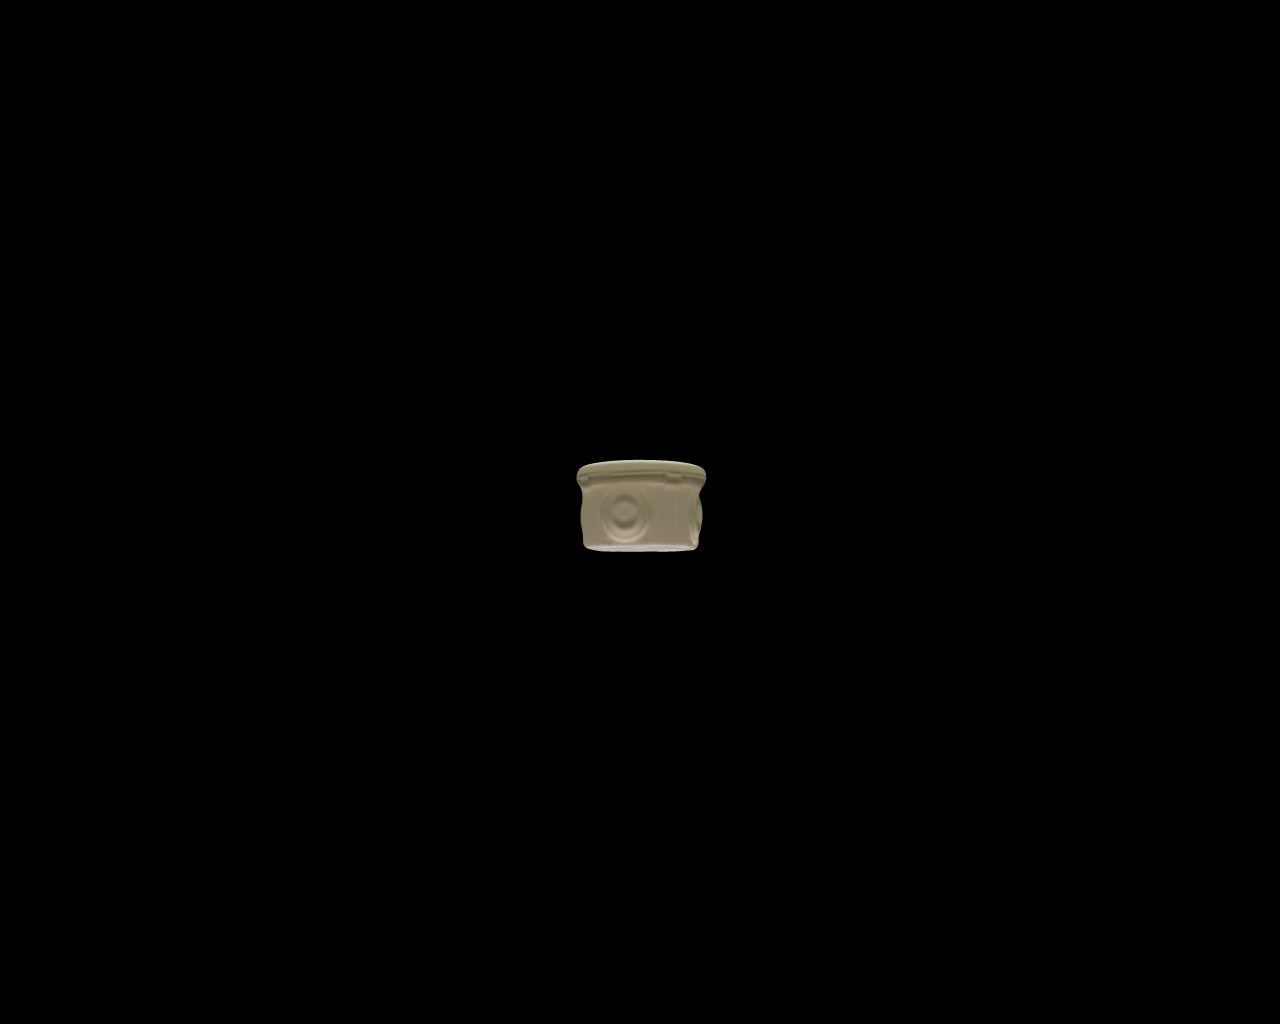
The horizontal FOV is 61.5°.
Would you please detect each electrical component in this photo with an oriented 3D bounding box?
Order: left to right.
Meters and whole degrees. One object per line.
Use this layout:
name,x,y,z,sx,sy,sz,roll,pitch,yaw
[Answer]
electrical component,0.001,-0.003,0.650,0.080,0.051,0.080,0,-5,0
